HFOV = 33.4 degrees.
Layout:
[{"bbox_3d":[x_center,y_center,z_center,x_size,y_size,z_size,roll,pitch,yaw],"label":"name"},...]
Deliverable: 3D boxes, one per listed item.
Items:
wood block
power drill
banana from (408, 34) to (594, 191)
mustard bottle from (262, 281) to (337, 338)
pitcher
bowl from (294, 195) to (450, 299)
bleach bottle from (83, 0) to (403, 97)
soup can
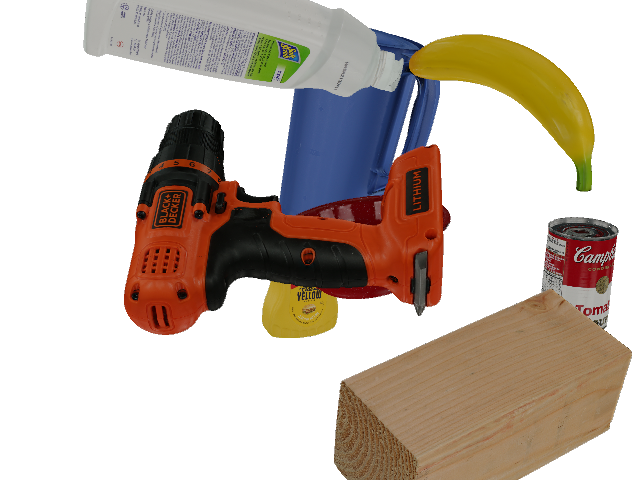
[{"bbox_3d":[0.121,0.126,0.800,0.205,0.090,0.091,-20,42,-29],"label":"wood block"},{"bbox_3d":[-0.019,-0.019,0.656,0.187,0.057,0.184,-2,44,5],"label":"power drill"},{"bbox_3d":[0.139,-0.115,0.801,0.037,0.070,0.198,2,32,-44],"label":"banana"},{"bbox_3d":[-0.020,0.027,1.334,0.096,0.192,0.058,-6,27,-21],"label":"mustard bottle"},{"bbox_3d":[0.032,-0.107,1.154,0.145,0.243,0.149,9,17,-7],"label":"pitcher"},{"bbox_3d":[0.041,0.010,0.970,0.162,0.055,0.162,-8,20,3],"label":"bowl"},{"bbox_3d":[-0.059,-0.163,0.858,0.250,0.068,0.103,15,-29,-8],"label":"bleach bottle"},{"bbox_3d":[0.258,0.035,1.070,0.068,0.102,0.068,1,18,-1],"label":"soup can"}]
